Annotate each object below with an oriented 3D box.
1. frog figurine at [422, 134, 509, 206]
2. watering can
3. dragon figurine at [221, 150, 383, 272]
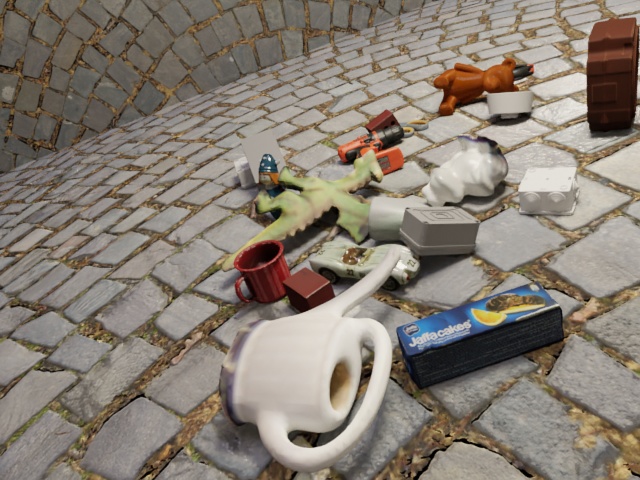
[{"bbox_3d":[0.286,-0.120,1.016,0.139,0.121,0.159,37,97,48],"label":"frog figurine"},{"bbox_3d":[-0.004,0.141,0.703,0.224,0.102,0.356,-5,38,25],"label":"watering can"},{"bbox_3d":[0.003,-0.053,1.056,0.243,0.119,0.419,11,49,30],"label":"dragon figurine"}]
